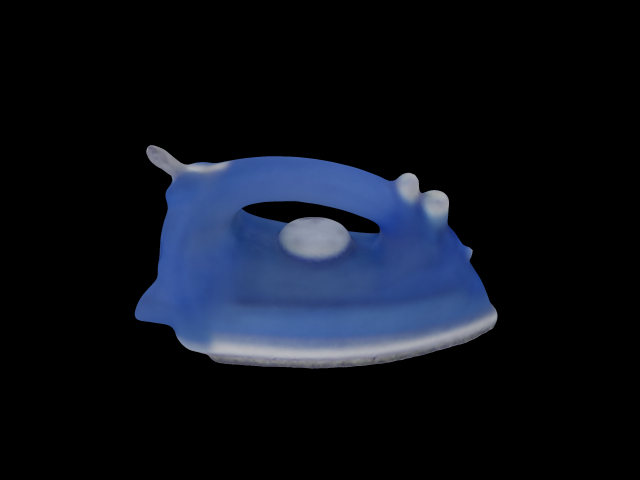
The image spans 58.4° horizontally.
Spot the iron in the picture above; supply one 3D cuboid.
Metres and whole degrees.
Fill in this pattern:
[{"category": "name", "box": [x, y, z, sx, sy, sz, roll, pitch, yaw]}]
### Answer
[{"category": "iron", "box": [0.004, 0.001, 0.400, 0.258, 0.141, 0.118, 2, 36, 2]}]
